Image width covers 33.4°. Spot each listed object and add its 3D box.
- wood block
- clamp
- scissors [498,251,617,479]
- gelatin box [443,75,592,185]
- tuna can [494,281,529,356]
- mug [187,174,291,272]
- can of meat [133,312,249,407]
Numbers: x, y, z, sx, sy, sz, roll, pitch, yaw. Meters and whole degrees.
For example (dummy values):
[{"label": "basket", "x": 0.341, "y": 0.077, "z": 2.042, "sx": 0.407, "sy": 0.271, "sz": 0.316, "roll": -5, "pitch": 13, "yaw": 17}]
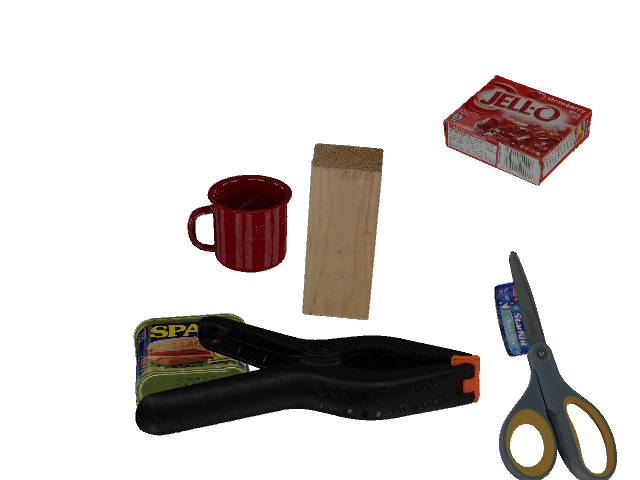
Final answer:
[{"label": "wood block", "x": 0.028, "y": -0.012, "z": 1.384, "sx": 0.090, "sy": 0.206, "sz": 0.090, "roll": 5, "pitch": 25, "yaw": 2}, {"label": "clamp", "x": -0.004, "y": 0.083, "z": 0.698, "sx": 0.210, "sy": 0.036, "sz": 0.164, "roll": -1, "pitch": 16, "yaw": 1}, {"label": "scissors", "x": 0.159, "y": 0.104, "z": 0.839, "sx": 0.096, "sy": 0.202, "sz": 0.016, "roll": -19, "pitch": -28, "yaw": -14}, {"label": "gelatin box", "x": 0.151, "y": -0.087, "z": 0.823, "sx": 0.089, "sy": 0.030, "sz": 0.073, "roll": 28, "pitch": 53, "yaw": 32}, {"label": "tuna can", "x": 0.225, "y": 0.090, "z": 1.227, "sx": 0.034, "sy": 0.086, "sz": 0.086, "roll": -12, "pitch": -3, "yaw": 15}, {"label": "mug", "x": -0.090, "y": -0.016, "z": 1.189, "sx": 0.117, "sy": 0.081, "sz": 0.093, "roll": -8, "pitch": 30, "yaw": -16}, {"label": "can of meat", "x": -0.111, "y": 0.110, "z": 0.926, "sx": 0.102, "sy": 0.057, "sz": 0.084, "roll": -3, "pitch": 28, "yaw": -7}]
